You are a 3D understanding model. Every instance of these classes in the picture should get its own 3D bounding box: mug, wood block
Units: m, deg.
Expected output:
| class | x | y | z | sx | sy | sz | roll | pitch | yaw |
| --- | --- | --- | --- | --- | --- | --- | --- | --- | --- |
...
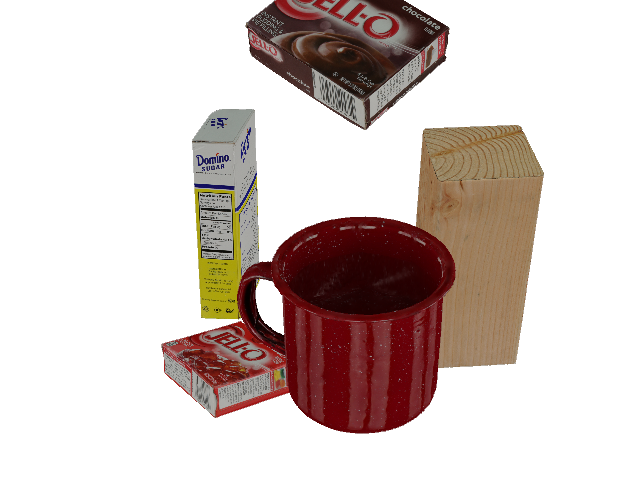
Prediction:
| class | x | y | z | sx | sy | sz | roll | pitch | yaw |
| --- | --- | --- | --- | --- | --- | --- | --- | --- | --- |
| mug | 0.010 | 0.044 | 0.561 | 0.117 | 0.081 | 0.093 | 10 | 35 | 16 |
| wood block | 0.135 | 0.008 | 0.965 | 0.091 | 0.206 | 0.090 | -2 | 35 | -4 |

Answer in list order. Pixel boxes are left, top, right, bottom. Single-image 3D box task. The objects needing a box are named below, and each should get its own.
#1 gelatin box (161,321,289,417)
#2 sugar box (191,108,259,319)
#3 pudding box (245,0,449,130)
| class | x | y | z | sx | sy | sz | roll | pitch | yaw |
| --- | --- | --- | --- | --- | --- | --- | --- | --- | --- |
| gelatin box | -0.071 | 0.096 | 0.821 | 0.073 | 0.030 | 0.089 | -14 | 24 | -30 |
| sugar box | -0.086 | -0.025 | 0.984 | 0.048 | 0.176 | 0.093 | 1 | 25 | 8 |
| pudding box | 0.019 | -0.139 | 0.743 | 0.114 | 0.090 | 0.039 | 38 | -24 | 22 |
